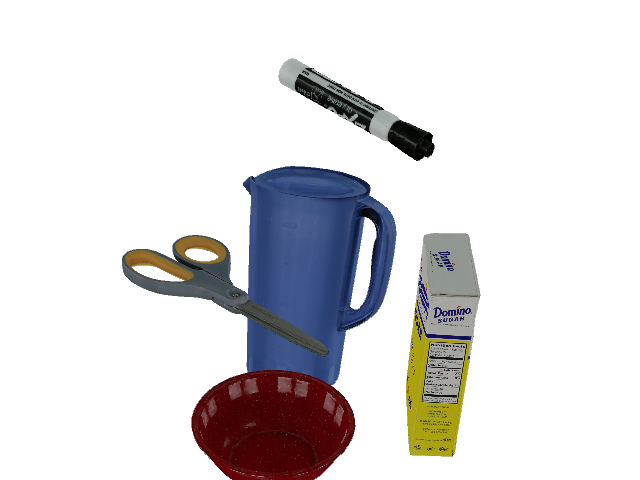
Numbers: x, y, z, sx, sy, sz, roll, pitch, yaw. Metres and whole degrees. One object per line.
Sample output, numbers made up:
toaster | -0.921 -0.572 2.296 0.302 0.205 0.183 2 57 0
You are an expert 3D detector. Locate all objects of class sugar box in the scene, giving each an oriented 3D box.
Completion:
sugar box | 0.101 0.090 0.913 0.048 0.176 0.093 1 33 1

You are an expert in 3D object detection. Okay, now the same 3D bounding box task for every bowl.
bowl | -0.047 0.198 1.063 0.162 0.055 0.162 1 31 -1

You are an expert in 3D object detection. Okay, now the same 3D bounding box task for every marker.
marker | 0.023 -0.083 0.676 0.121 0.020 0.020 33 17 29

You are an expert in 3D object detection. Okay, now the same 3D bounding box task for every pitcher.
pitcher | -0.012 0.046 1.193 0.144 0.243 0.149 -1 18 -18

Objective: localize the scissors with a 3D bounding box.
scissors | -0.063 0.037 0.840 0.202 0.016 0.096 17 31 23
